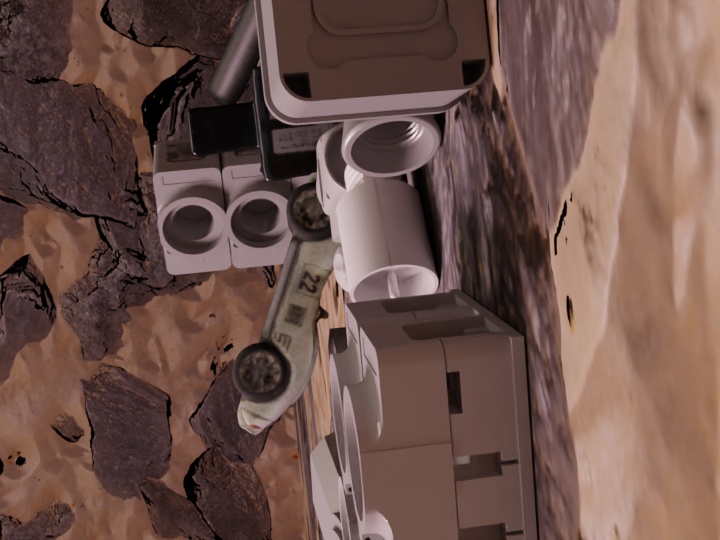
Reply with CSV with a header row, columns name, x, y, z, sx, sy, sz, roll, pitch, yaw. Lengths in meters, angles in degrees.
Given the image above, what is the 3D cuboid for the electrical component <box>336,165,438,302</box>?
name,x,y,z,sx,sy,sz,roll,pitch,yaw
electrical component,0.011,-0.024,0.539,0.043,0.043,0.081,94,168,-57

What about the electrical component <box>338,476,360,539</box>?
name,x,y,z,sx,sy,sz,roll,pitch,yaw
electrical component,0.020,0.127,0.540,0.050,0.056,0.089,90,171,-45

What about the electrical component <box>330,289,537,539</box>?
name,x,y,z,sx,sy,sz,roll,pitch,yaw
electrical component,0.028,0.110,0.431,0.105,0.060,0.186,-132,36,-79

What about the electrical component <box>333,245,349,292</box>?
name,x,y,z,sx,sy,sz,roll,pitch,yaw
electrical component,0.000,0.000,0.703,0.061,0.035,0.035,98,165,-76

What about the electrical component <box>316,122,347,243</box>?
name,x,y,z,sx,sy,sz,roll,pitch,yaw
electrical component,0.000,-0.039,0.620,0.077,0.043,0.079,122,142,-80

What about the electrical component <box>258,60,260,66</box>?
name,x,y,z,sx,sy,sz,roll,pitch,yaw
electrical component,-0.035,-0.153,0.791,0.079,0.043,0.077,-68,-18,-1

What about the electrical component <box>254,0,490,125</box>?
name,x,y,z,sx,sy,sz,roll,pitch,yaw
electrical component,0.000,-0.114,0.398,0.057,0.078,0.113,178,86,-81

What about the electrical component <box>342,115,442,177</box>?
name,x,y,z,sx,sy,sz,roll,pitch,yaw
electrical component,0.010,-0.077,0.487,0.045,0.045,0.055,94,168,-58

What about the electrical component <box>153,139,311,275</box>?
name,x,y,z,sx,sy,sz,roll,pitch,yaw
electrical component,-0.078,-0.052,0.825,0.061,0.150,0.089,-104,10,-55
